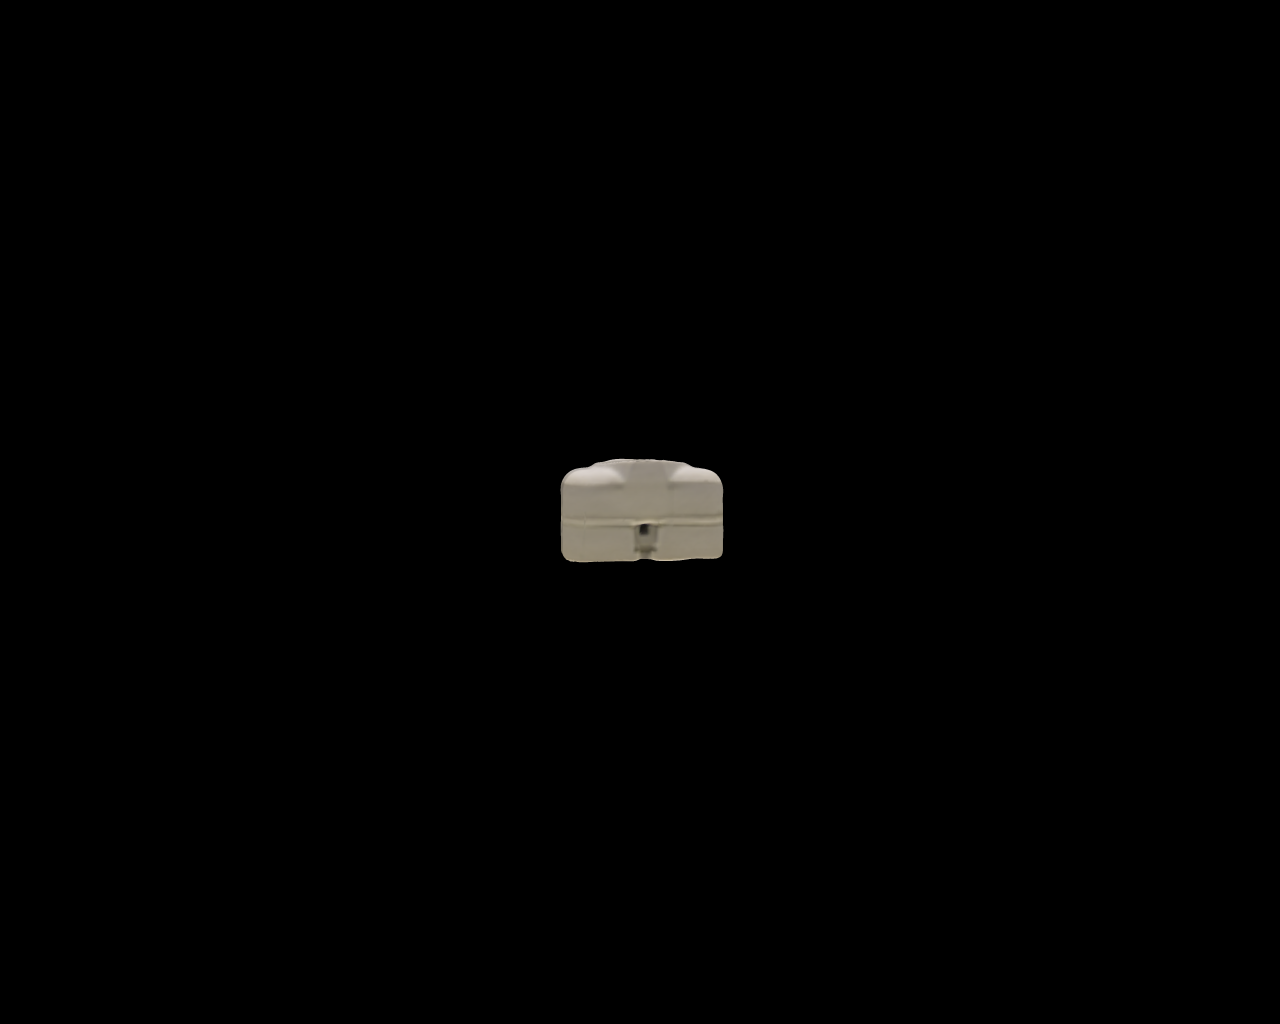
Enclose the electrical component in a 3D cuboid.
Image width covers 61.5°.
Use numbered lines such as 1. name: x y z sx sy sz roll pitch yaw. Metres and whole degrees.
1. electrical component: 0.001 -0.003 0.650 0.095 0.059 0.054 0 4 -7
